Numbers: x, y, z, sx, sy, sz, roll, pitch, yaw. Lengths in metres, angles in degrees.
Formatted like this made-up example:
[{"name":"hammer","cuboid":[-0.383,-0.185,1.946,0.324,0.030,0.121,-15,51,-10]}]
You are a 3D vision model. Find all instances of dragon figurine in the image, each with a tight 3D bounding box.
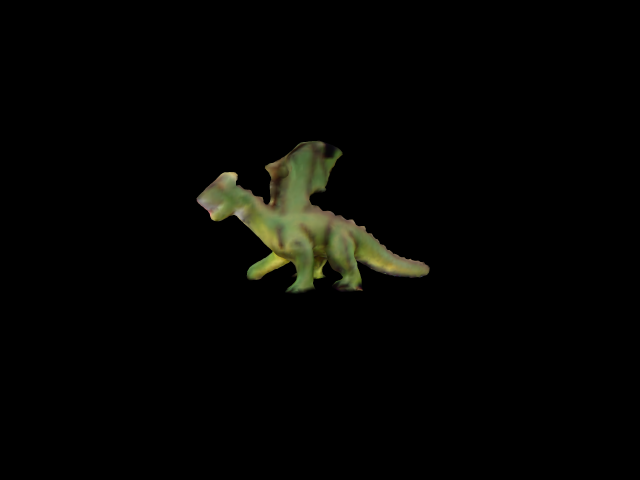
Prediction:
[{"name":"dragon figurine","cuboid":[0.003,-0.043,0.850,0.411,0.242,0.122,-2,5,-23]}]
